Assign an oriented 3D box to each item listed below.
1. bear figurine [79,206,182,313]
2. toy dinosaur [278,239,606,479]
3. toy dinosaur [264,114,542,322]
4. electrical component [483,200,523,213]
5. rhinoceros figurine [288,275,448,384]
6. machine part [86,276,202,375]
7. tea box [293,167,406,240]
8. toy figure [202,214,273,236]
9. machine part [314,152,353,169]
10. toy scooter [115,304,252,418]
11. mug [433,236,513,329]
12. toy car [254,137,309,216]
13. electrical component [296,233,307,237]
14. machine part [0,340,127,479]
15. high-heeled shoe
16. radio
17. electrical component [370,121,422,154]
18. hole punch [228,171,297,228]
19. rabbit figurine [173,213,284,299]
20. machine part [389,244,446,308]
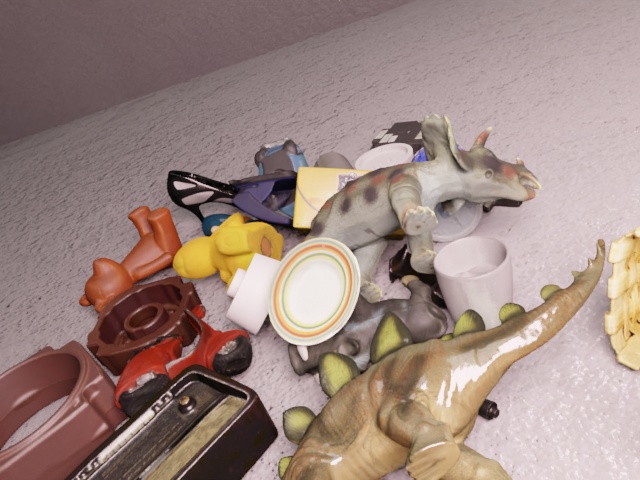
[{"bbox_3d":[-0.352,0.036,0.972,0.196,0.131,0.120,-34,27,-33],"label":"bear figurine"},{"bbox_3d":[0.082,0.150,0.487,0.471,0.105,0.199,-30,27,5],"label":"toy dinosaur"},{"bbox_3d":[0.070,-0.030,0.716,0.405,0.131,0.192,-23,39,31],"label":"toy dinosaur"},{"bbox_3d":[0.290,-0.071,0.833,0.063,0.021,0.094,9,41,41],"label":"electrical component"},{"bbox_3d":[0.056,0.113,0.640,0.190,0.073,0.112,-16,39,7],"label":"rhinoceros figurine"},{"bbox_3d":[-0.265,0.130,0.828,0.179,0.056,0.179,-15,31,9],"label":"machine part"},{"bbox_3d":[0.049,-0.055,0.825,0.170,0.098,0.068,2,-7,6],"label":"tea box"},{"bbox_3d":[-0.151,-0.020,1.003,0.155,0.057,0.064,7,45,32],"label":"toy figure"},{"bbox_3d":[0.035,-0.102,0.983,0.079,0.079,0.243,-21,26,0],"label":"machine part"},{"bbox_3d":[-0.185,0.150,0.712,0.184,0.075,0.135,-25,40,-9],"label":"toy scooter"},{"bbox_3d":[0.181,0.054,0.611,0.081,0.107,0.109,-3,30,28],"label":"mug"},{"bbox_3d":[-0.061,-0.109,1.035,0.109,0.161,0.103,-18,-16,17],"label":"toy car"},{"bbox_3d":[-0.001,-0.002,0.891,0.078,0.045,0.102,8,33,-6],"label":"electrical component"},{"bbox_3d":[-0.368,0.234,0.693,0.201,0.087,0.201,-38,34,-25],"label":"machine part"},{"bbox_3d":[-0.179,-0.119,1.092,0.249,0.145,0.086,-25,30,-2],"label":"high-heeled shoe"},{"bbox_3d":[-0.167,0.241,0.561,0.131,0.073,0.229,13,43,44],"label":"radio"},{"bbox_3d":[0.170,-0.190,1.073,0.134,0.058,0.115,3,35,36],"label":"electrical component"},{"bbox_3d":[-0.083,-0.062,0.914,0.116,0.092,0.142,-5,-1,15],"label":"hole punch"},{"bbox_3d":[-0.156,0.016,0.881,0.173,0.121,0.162,-10,26,21],"label":"rabbit figurine"},{"bbox_3d":[0.147,0.049,0.713,0.084,0.039,0.139,-41,35,-19],"label":"machine part"}]
